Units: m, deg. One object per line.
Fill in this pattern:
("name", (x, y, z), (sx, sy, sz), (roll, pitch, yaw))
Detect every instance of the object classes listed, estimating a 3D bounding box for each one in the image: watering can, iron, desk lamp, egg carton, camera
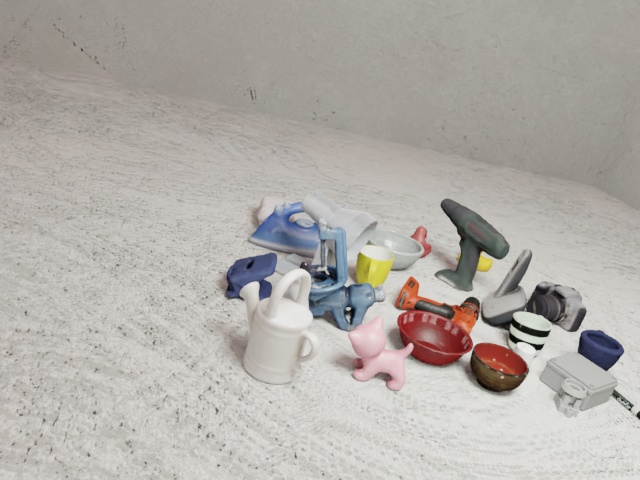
("watering can", (-0.070, 0.133, 0.970), (0.172, 0.194, 0.101), (20, 21, 11))
("iron", (-0.048, -0.042, 1.499), (0.259, 0.141, 0.118), (7, 23, -21))
("desk lamp", (0.012, 0.005, 1.323), (0.202, 0.213, 0.118), (24, 23, 22))
("egg carton", (-0.125, -0.072, 1.623), (0.107, 0.069, 0.150), (11, 21, -10))
("camera", (0.599, 0.162, 1.491), (0.137, 0.101, 0.142), (4, 24, -27))

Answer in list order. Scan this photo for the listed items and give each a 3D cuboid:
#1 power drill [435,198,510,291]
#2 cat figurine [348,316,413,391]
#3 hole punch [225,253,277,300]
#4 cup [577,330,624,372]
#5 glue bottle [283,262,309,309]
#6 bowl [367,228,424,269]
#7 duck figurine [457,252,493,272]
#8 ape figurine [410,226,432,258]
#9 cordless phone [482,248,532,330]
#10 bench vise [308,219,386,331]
("power drill", (0.391, 0.021, 1.552), (0.076, 0.208, 0.228), (-7, 30, -45))
("cat figurine", (0.106, 0.198, 1.037), (0.128, 0.118, 0.067), (14, 21, -3))
("hole punch", (-0.145, 0.072, 1.216), (0.101, 0.091, 0.108), (13, 21, -6))
("cup", (0.608, 0.255, 1.271), (0.091, 0.095, 0.118), (21, 22, 16))
("glue bottle", (-0.048, 0.117, 1.055), (0.078, 0.173, 0.037), (26, 24, 26))
("bowl", (0.196, 0.034, 1.570), (0.167, 0.075, 0.167), (13, 21, -5))
("duck figurine", (0.477, 0.040, 1.733), (0.104, 0.086, 0.078), (24, 23, 22))
("ape figurine", (0.292, 0.003, 1.690), (0.076, 0.092, 0.077), (-7, 30, -44))
("cordless phone", (0.469, 0.116, 1.400), (0.094, 0.185, 0.148), (18, 21, 7))
("bench vise", (0.034, 0.066, 1.175), (0.208, 0.220, 0.121), (6, 23, -23))
